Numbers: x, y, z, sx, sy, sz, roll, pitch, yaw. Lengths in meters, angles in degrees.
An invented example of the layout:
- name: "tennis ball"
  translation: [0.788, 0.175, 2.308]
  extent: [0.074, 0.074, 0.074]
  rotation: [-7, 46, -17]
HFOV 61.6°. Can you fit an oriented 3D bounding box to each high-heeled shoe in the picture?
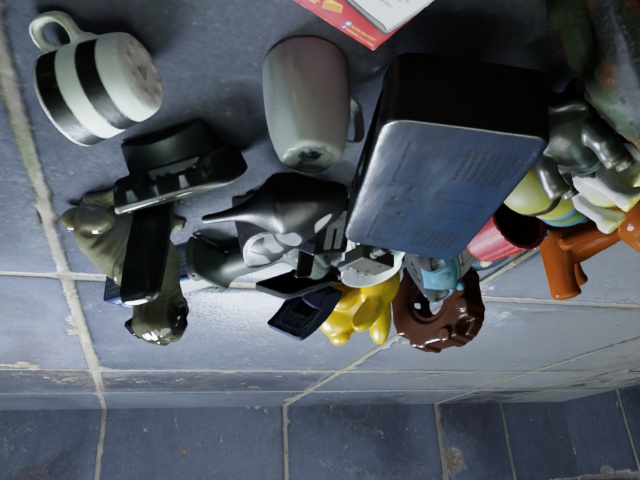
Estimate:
- name: "high-heeled shoe"
  translation: [-0.028, -0.022, 0.585]
  extent: [0.145, 0.086, 0.248]
  rotation: [-10, 174, 10]

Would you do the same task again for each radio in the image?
- name: "radio"
  translation: [0.103, -0.064, 0.505]
  extent: [0.131, 0.073, 0.229]
  rotation: [10, 153, -2]

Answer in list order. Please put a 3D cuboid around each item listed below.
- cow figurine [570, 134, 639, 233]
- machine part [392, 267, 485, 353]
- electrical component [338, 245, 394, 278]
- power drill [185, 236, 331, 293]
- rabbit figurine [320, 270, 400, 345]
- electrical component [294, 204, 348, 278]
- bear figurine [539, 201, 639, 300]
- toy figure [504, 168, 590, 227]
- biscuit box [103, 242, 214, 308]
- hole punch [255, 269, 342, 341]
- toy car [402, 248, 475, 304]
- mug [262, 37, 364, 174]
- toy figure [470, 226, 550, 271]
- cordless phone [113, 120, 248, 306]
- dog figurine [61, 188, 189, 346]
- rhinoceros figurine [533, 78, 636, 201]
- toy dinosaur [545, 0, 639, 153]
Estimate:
- name: "cow figurine"
  translation: [0.349, -0.090, 0.614]
  extent: [0.167, 0.098, 0.068]
  rotation: [-35, 153, -22]
- name: "machine part"
  translation: [0.201, 0.109, 0.942]
  extent: [0.056, 0.179, 0.179]
  rotation: [22, 145, -37]
- name: "electrical component"
  translation: [0.070, 0.029, 0.737]
  extent: [0.063, 0.021, 0.094]
  rotation: [19, 149, -31]
- name: "power drill"
  translation: [-0.096, 0.008, 0.801]
  extent: [0.207, 0.086, 0.231]
  rotation: [-20, 151, 17]
- name: "rabbit figurine"
  translation: [0.070, 0.101, 0.958]
  extent: [0.173, 0.162, 0.121]
  rotation: [-36, 131, 21]
- name: "electrical component"
  translation: [-0.001, -0.002, 0.713]
  extent: [0.048, 0.119, 0.075]
  rotation: [19, -170, 37]
- name: "bear figurine"
  translation: [0.438, 0.003, 0.801]
  extent: [0.196, 0.132, 0.120]
  rotation: [-15, -178, 31]
- name: "toy figure"
  translation: [0.292, -0.061, 0.677]
  extent: [0.180, 0.089, 0.082]
  rotation: [23, 137, -40]
- name: "biscuit box"
  translation: [-0.269, 0.061, 0.896]
  extent: [0.203, 0.063, 0.059]
  rotation: [-15, 153, 25]
- name: "hole punch"
  translation: [-0.032, 0.103, 0.906]
  extent: [0.116, 0.092, 0.142]
  rotation: [-20, -166, -32]
- name: "toy car"
  translation: [0.187, 0.018, 0.838]
  extent: [0.103, 0.109, 0.161]
  rotation: [-26, 143, -5]
- name: "mug"
  translation: [-0.004, -0.114, 0.501]
  extent: [0.109, 0.107, 0.081]
  rotation: [22, 146, -40]
- name: "toy figure"
  translation: [0.293, 0.006, 0.852]
  extent: [0.058, 0.064, 0.154]
  rotation: [16, 151, -20]
- name: "cordless phone"
  translation: [-0.157, -0.025, 0.581]
  extent: [0.147, 0.184, 0.088]
  rotation: [-12, 150, 18]
- name: "dog figurine"
  translation: [-0.256, 0.041, 0.703]
  extent: [0.172, 0.190, 0.121]
  rotation: [-3, 155, 2]
- name: "rhinoceros figurine"
  translation: [0.239, -0.100, 0.520]
  extent: [0.073, 0.112, 0.190]
  rotation: [-36, 172, 31]
- name: "toy dinosaur"
  translation: [0.293, -0.119, 0.431]
  extent: [0.405, 0.192, 0.131]
  rotation: [10, 150, -29]
